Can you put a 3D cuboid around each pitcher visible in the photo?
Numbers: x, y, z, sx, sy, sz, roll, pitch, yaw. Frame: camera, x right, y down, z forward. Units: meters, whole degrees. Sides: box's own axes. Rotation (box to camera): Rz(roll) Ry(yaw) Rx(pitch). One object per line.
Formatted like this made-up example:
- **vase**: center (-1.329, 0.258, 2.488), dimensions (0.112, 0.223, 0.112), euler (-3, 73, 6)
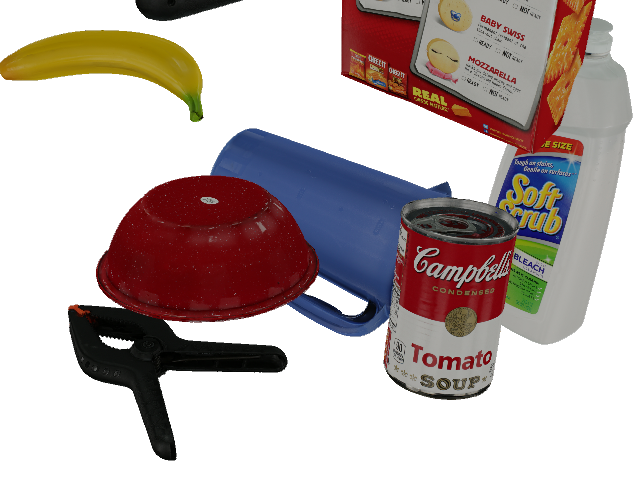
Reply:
- **pitcher**: center (0.002, -0.017, 1.086), dimensions (0.243, 0.145, 0.149), euler (24, 27, 24)

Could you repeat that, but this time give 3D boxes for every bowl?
- **bowl**: center (-0.081, -0.004, 0.764), dimensions (0.162, 0.055, 0.162), euler (1, 26, 0)

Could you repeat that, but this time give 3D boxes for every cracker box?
- **cracker box**: center (0.098, -0.183, 0.705), dimensions (0.164, 0.214, 0.072), euler (27, 50, 25)

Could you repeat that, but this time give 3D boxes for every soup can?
- **soup can**: center (0.075, 0.033, 0.628), dimensions (0.068, 0.102, 0.068), euler (5, 21, -2)

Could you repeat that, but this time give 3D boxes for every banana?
- **banana**: center (-0.178, -0.151, 0.909), dimensions (0.198, 0.069, 0.037), euler (13, -40, 18)

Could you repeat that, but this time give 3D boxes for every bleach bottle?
- **bleach bottle**: center (0.173, -0.047, 0.806), dimensions (0.067, 0.251, 0.103), euler (-23, 42, -35)

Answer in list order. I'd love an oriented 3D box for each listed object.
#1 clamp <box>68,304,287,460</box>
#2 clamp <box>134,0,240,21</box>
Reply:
- **clamp**: center (-0.147, 0.107, 0.982), dimensions (0.210, 0.036, 0.164), euler (29, 40, 33)
- **clamp**: center (-0.013, -0.140, 0.525), dimensions (0.171, 0.039, 0.120), euler (-1, 41, 3)
